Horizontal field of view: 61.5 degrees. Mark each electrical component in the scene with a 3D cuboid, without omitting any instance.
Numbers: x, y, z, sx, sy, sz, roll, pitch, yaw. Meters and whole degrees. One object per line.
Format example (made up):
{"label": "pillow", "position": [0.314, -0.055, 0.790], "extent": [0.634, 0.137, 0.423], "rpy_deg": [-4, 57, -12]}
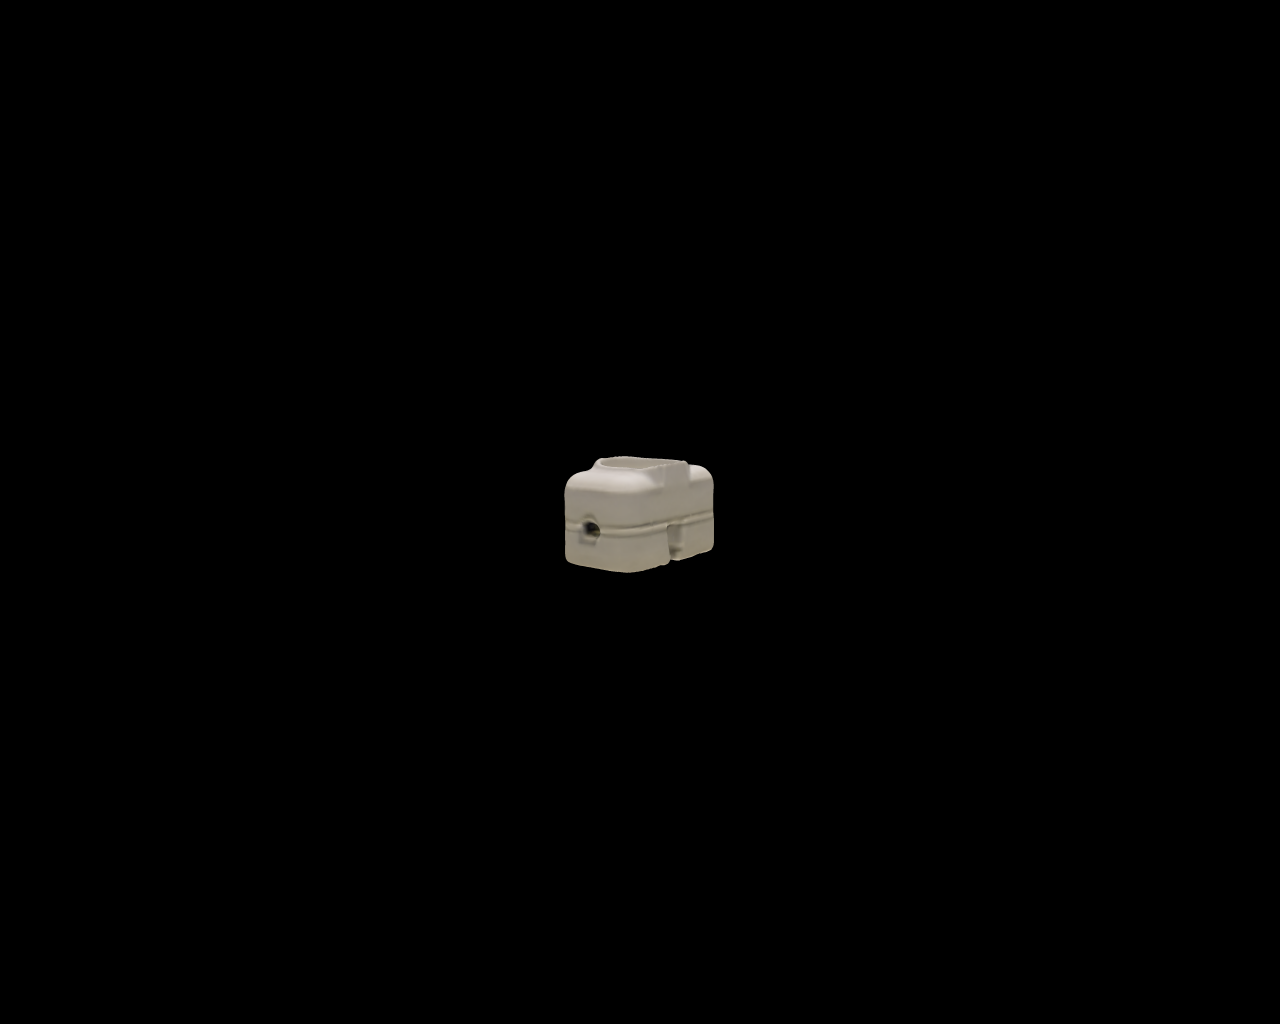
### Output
{"label": "electrical component", "position": [0.001, -0.003, 0.650], "extent": [0.054, 0.059, 0.095], "rpy_deg": [7, 12, 39]}
